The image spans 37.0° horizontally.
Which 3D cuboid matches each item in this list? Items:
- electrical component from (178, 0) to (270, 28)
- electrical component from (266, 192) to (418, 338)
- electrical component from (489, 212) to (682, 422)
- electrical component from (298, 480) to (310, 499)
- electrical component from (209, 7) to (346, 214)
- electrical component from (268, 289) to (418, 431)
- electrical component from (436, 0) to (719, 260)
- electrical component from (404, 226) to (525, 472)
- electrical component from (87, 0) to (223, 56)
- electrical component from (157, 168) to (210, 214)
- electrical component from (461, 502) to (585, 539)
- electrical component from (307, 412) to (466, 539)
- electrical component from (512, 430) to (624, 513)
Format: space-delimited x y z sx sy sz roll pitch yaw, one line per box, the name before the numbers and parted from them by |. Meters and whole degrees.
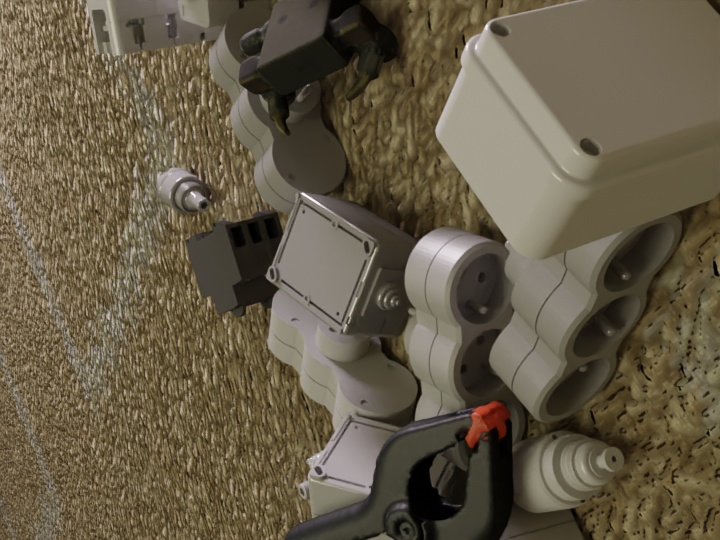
electrical component | -0.101 -0.216 0.736 0.050 0.056 0.089 30 130 50
electrical component | 0.000 0.000 0.662 0.096 0.061 0.061 34 109 42
electrical component | 0.095 0.003 0.518 0.073 0.052 0.138 51 144 34
electrical component | -0.015 0.148 0.772 0.035 0.061 0.035 35 133 48
electrical component | -0.050 -0.112 0.706 0.074 0.052 0.138 -39 71 59
electrical component | -0.012 0.050 0.724 0.138 0.052 0.073 46 141 38
electrical component | 0.097 -0.061 0.420 0.078 0.113 0.057 59 150 24
electrical component | 0.050 0.042 0.614 0.074 0.052 0.138 25 125 54
electrical component | -0.152 -0.194 0.800 0.050 0.089 0.055 19 120 55
electrical component | -0.147 -0.064 0.916 0.061 0.035 0.035 31 130 47
electrical component | 0.081 0.150 0.624 0.075 0.047 0.083 67 151 30
electrical component | 0.012 0.136 0.662 0.096 0.061 0.061 11 126 21
electrical component | 0.108 0.103 0.560 0.078 0.040 0.040 -33 75 59
